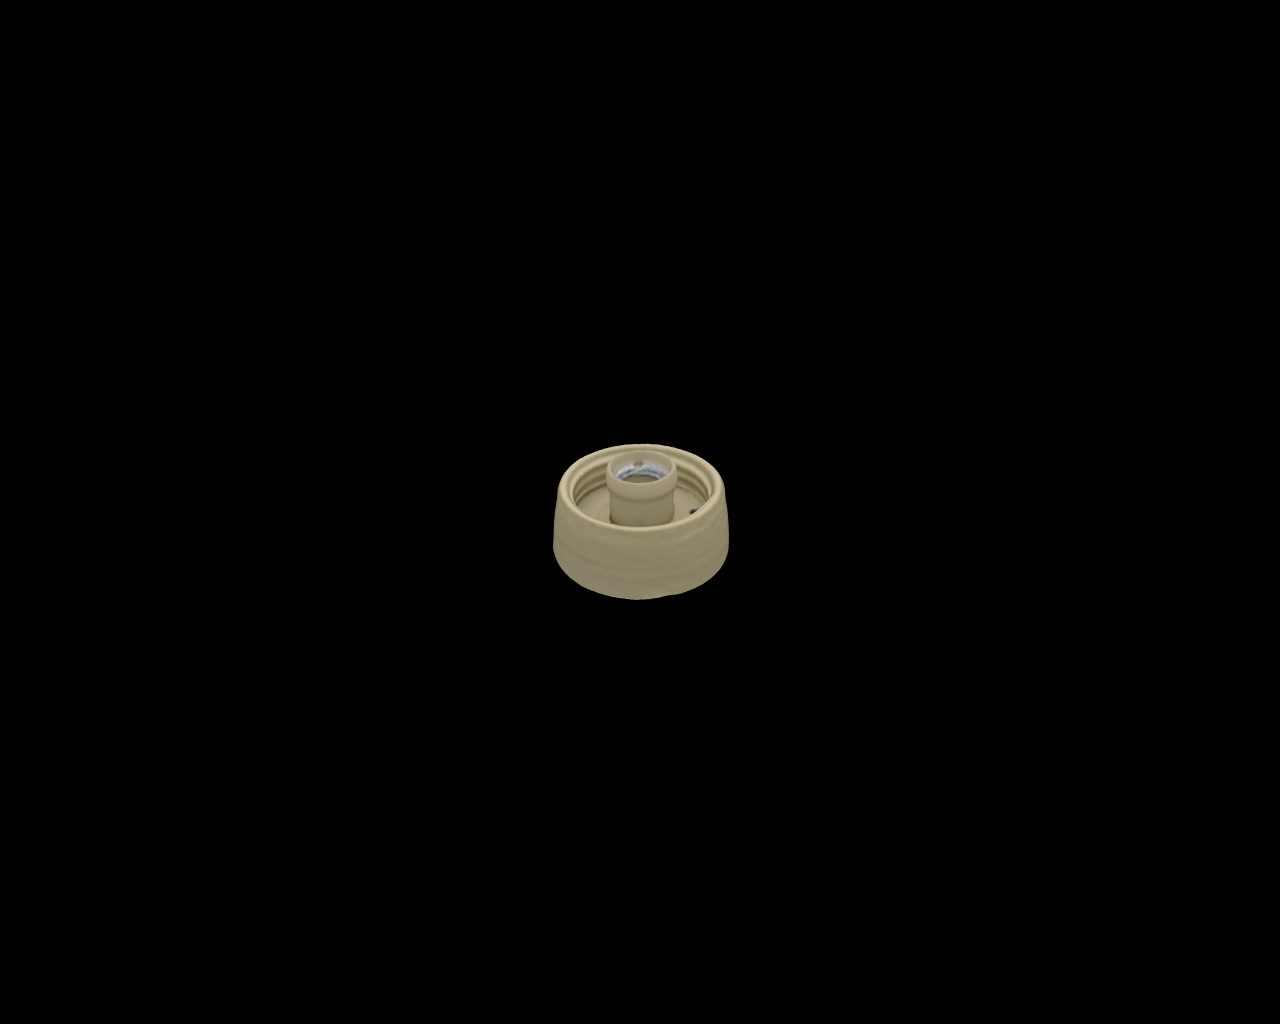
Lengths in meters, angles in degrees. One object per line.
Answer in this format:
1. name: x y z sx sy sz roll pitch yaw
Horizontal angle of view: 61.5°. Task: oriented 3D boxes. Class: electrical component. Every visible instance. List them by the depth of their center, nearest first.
1. electrical component: 0.001 -0.003 0.650 0.108 0.060 0.108 0 33 0
